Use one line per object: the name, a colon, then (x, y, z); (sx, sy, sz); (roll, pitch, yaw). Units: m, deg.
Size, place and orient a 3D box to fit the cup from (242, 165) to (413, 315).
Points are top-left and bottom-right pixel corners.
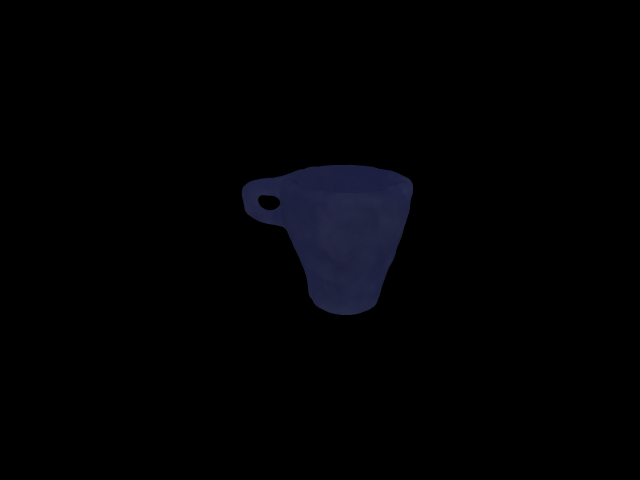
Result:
cup: (0.004, 0.001, 0.400); (0.117, 0.095, 0.092); (2, 19, 7)
